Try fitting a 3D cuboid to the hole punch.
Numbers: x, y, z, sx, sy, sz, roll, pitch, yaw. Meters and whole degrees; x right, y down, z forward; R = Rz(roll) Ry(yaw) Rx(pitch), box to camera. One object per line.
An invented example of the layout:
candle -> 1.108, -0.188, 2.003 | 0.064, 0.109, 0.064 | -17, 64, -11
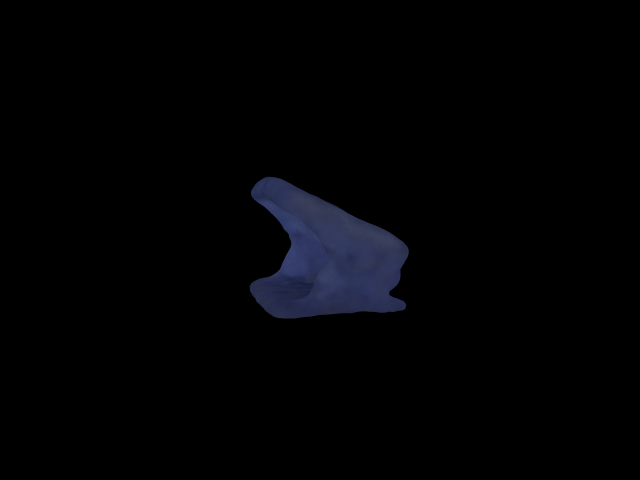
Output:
hole punch -> 0.004, 0.001, 0.400 | 0.101, 0.091, 0.108 | -2, 7, -18
